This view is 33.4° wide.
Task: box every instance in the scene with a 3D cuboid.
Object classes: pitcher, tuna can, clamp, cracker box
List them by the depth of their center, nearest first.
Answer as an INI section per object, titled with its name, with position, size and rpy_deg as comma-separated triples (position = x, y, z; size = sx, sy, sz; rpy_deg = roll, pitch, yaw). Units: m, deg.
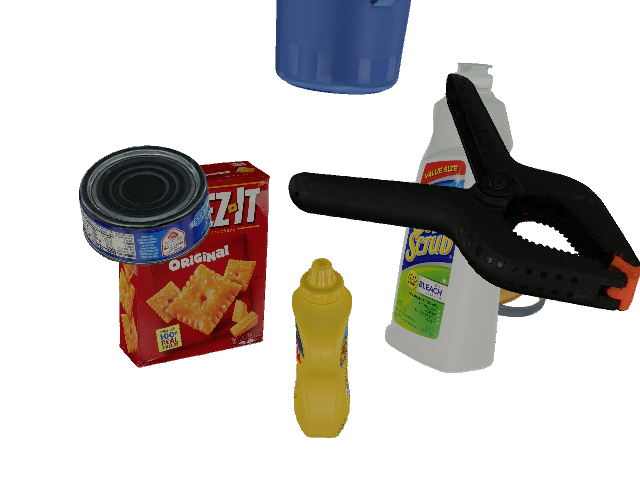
[clamp]
position = 0.095, -0.019, 0.650
size = 0.164, 0.036, 0.210
rpy_deg = -30, 52, -25
[tuna can]
position = -0.116, -0.025, 0.706
size = 0.086, 0.034, 0.086
rpy_deg = 1, 43, -1
[pitcher]
position = 0.029, -0.247, 0.883
size = 0.145, 0.243, 0.149
rpy_deg = 8, 19, 10
[cracker box]
position = -0.145, 0.026, 1.223
size = 0.163, 0.214, 0.072
rpy_deg = -8, 23, -29

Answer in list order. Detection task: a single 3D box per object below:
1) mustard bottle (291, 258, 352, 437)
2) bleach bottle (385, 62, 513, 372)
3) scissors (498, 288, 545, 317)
[mustard bottle]
position = 0.002, 0.097, 1.043
size = 0.058, 0.192, 0.096
rpy_deg = 2, 38, 2
[bleach bottle]
position = 0.111, -0.022, 0.895
size = 0.067, 0.251, 0.103
rpy_deg = -4, 16, -31
[scissors]
position = 0.155, 0.064, 1.153
size = 0.201, 0.016, 0.096
rpy_deg = -9, 40, -29
